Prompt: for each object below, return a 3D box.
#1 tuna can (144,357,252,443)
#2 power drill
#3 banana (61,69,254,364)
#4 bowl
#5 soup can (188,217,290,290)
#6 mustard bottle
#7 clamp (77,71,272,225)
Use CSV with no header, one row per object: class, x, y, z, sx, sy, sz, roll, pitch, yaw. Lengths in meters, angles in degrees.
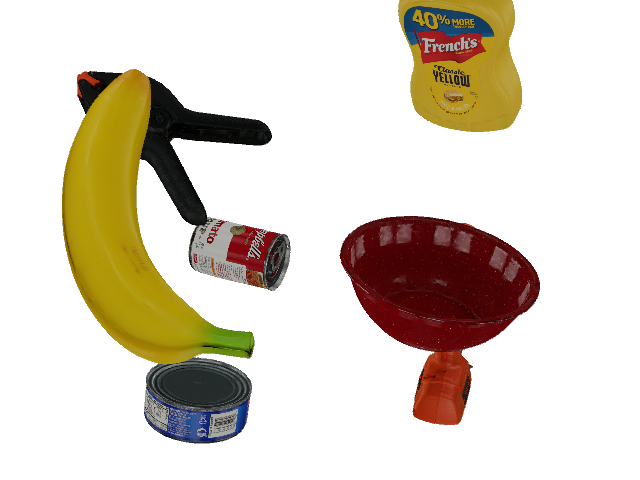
tuna can,-0.100,0.129,0.865,0.086,0.034,0.086,7,20,-3
power drill,0.133,0.095,1.110,0.057,0.188,0.184,10,27,12
banana,-0.096,-0.009,0.538,0.069,0.198,0.037,-13,-35,-18
bowl,0.092,0.042,0.863,0.162,0.055,0.162,6,29,-4
soup can,-0.095,0.015,1.256,0.102,0.068,0.068,13,5,20
mustard bottle,0.115,-0.177,0.893,0.096,0.058,0.191,15,-35,25
clamp,-0.129,-0.099,0.921,0.120,0.171,0.039,-44,-10,-37
